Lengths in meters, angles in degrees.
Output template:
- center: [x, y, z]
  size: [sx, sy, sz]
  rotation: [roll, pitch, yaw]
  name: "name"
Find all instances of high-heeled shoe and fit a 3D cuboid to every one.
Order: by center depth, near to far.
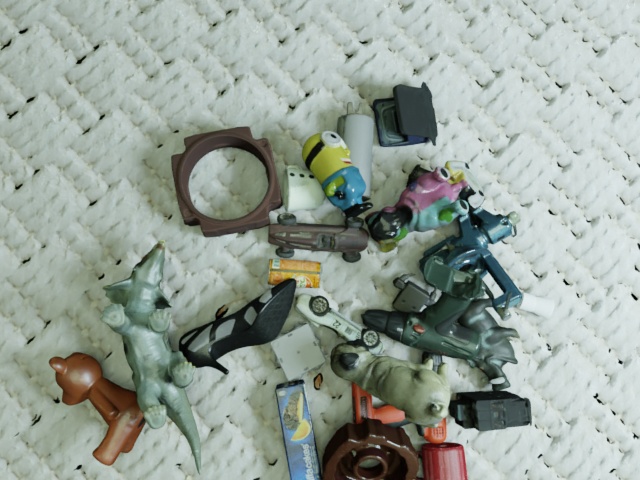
- center: [-0.161, 0.152, 1.042]
  size: [0.145, 0.086, 0.249]
  rotation: [26, 67, 39]
  name: "high-heeled shoe"

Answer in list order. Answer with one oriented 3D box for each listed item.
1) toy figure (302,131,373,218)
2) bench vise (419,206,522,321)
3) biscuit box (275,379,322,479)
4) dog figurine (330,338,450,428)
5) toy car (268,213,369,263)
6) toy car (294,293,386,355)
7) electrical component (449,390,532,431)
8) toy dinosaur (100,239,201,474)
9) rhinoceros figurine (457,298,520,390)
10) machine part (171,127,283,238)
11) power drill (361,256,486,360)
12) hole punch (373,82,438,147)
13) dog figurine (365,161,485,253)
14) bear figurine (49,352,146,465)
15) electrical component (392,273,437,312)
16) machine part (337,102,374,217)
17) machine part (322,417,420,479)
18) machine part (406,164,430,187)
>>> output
- center: [0.029, -0.125, 1.025]
  size: [0.089, 0.082, 0.180]
  rotation: [-26, 79, 6]
  name: "toy figure"
- center: [0.321, 0.048, 1.047]
  size: [0.224, 0.128, 0.241]
  rotation: [-24, 48, 0]
  name: "bench vise"
- center: [-0.040, 0.375, 1.025]
  size: [0.059, 0.063, 0.202]
  rotation: [-11, 83, -5]
  name: "biscuit box"
- center: [0.116, 0.248, 0.940]
  size: [0.190, 0.172, 0.121]
  rotation: [17, 82, -10]
  name: "dog figurine"
- center: [-0.002, -0.003, 1.071]
  size: [0.202, 0.053, 0.089]
  rotation: [4, 115, -6]
  name: "toy car"
- center: [0.040, 0.168, 1.054]
  size: [0.202, 0.073, 0.056]
  rotation: [33, 78, 1]
  name: "toy car"
- center: [0.321, 0.326, 1.033]
  size: [0.134, 0.115, 0.058]
  rotation: [-2, 80, -6]
  name: "electrical component"
- center: [-0.299, 0.209, 0.975]
  size: [0.131, 0.192, 0.404]
  rotation: [-14, 89, -14]
  name: "toy dinosaur"
- center: [0.334, 0.203, 1.072]
  size: [0.112, 0.073, 0.190]
  rotation: [-23, 84, -8]
  name: "rhinoceros figurine"
- center: [-0.184, -0.115, 1.072]
  size: [0.201, 0.087, 0.201]
  rotation: [-11, 82, -5]
  name: "machine part"
- center: [0.200, 0.131, 1.000]
  size: [0.232, 0.207, 0.086]
  rotation: [21, 38, 10]
  name: "power drill"
- center: [0.179, -0.255, 1.128]
  size: [0.116, 0.092, 0.142]
  rotation: [-3, 78, -35]
  name: "hole punch"
- center: [0.196, -0.059, 1.069]
  size: [0.191, 0.219, 0.108]
  rotation: [-23, 83, -52]
  name: "dog figurine"
- center: [-0.414, 0.296, 0.981]
  size: [0.196, 0.120, 0.132]
  rotation: [28, 85, 2]
  name: "bear figurine"
- center: [0.191, 0.115, 1.091]
  size: [0.102, 0.045, 0.078]
  rotation: [27, 109, 2]
  name: "electrical component"
- center: [0.070, -0.166, 1.102]
  size: [0.079, 0.079, 0.243]
  rotation: [3, 81, -4]
  name: "machine part"
- center: [0.091, 0.413, 0.999]
  size: [0.179, 0.056, 0.179]
  rotation: [-1, 112, -3]
  name: "machine part"
- center: [0.253, -0.115, 1.130]
  size: [0.139, 0.039, 0.084]
  rotation: [19, 89, -3]
  name: "machine part"
